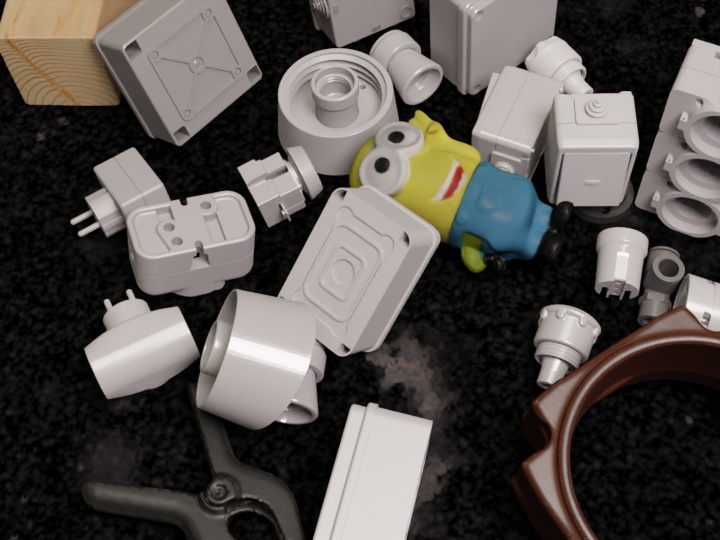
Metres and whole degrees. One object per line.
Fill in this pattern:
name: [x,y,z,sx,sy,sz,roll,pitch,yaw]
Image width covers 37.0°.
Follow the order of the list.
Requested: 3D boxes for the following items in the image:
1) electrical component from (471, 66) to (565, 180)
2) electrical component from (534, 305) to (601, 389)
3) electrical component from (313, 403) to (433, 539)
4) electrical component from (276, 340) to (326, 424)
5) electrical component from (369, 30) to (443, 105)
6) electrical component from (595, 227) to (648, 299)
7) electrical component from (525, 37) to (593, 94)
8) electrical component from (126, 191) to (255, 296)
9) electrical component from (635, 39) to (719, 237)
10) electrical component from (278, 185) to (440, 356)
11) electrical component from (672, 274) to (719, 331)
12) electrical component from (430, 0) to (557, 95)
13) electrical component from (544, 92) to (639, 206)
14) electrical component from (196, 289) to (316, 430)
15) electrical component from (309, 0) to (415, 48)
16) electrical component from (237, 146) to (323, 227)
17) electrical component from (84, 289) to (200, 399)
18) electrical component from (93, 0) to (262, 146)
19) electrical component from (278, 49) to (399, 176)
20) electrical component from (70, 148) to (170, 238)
electrical component: [0.126,-0.115,0.907,0.061,0.061,0.096,20,62,14]
electrical component: [0.152,0.060,0.813,0.048,0.048,0.062,19,69,13]
electrical component: [0.009,0.157,0.742,0.057,0.078,0.113,13,61,7]
electrical component: [-0.050,0.082,0.808,0.045,0.045,0.055,5,59,5]
electrical component: [0.040,-0.181,0.960,0.045,0.045,0.055,-32,63,-15]
electrical component: [0.206,-0.005,0.852,0.040,0.040,0.046,9,66,8]
electrical component: [0.179,-0.172,0.950,0.043,0.043,0.062,-32,64,-15]
electrical component: [-0.134,-0.019,0.858,0.095,0.059,0.053,-12,55,-17]
electrical component: [0.277,-0.093,0.836,0.089,0.150,0.061,21,62,14]
electrical component: [0.000,0.000,0.816,0.078,0.057,0.113,36,109,21]
electrical component: [0.265,0.035,0.817,0.047,0.055,0.055,15,61,7]
electrical component: [0.118,-0.227,0.947,0.109,0.108,0.056,-35,61,-17]
electrical component: [0.182,-0.096,0.846,0.062,0.096,0.061,0,61,3]
electrical component: [-0.079,0.063,0.779,0.064,0.099,0.099,18,59,-15]
electrical component: [0.000,-0.260,0.979,0.100,0.099,0.048,-25,48,-12]
electrical component: [-0.065,-0.073,0.901,0.055,0.048,0.066,-28,61,-4]
electrical component: [-0.175,0.050,0.833,0.077,0.044,0.079,-25,61,-11]
electrical component: [-0.156,-0.183,0.929,0.109,0.108,0.056,-44,43,-21]
electrical component: [-0.020,-0.143,0.931,0.108,0.060,0.108,-1,59,2]
electrical component: [-0.200,-0.052,0.884,0.077,0.047,0.065,-30,46,-14]
